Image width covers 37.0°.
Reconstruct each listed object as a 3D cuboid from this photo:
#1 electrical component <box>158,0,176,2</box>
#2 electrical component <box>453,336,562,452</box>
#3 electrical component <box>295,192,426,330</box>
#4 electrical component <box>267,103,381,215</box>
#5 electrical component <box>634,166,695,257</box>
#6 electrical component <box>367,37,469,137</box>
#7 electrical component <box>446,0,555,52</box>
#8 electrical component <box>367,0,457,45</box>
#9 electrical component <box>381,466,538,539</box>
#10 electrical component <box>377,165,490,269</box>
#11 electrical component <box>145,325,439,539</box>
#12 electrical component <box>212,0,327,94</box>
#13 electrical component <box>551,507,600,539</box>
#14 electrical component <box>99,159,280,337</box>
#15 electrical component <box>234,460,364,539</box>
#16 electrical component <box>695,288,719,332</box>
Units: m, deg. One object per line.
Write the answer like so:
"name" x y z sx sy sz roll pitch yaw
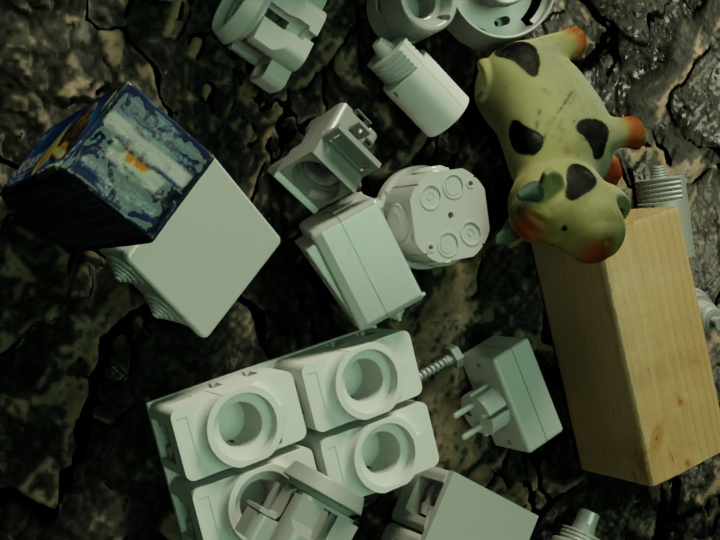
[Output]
"electrical component" -0.126 -0.214 0.729 0.035 0.035 0.061 33 73 -24
"electrical component" 0.105 0.105 0.846 0.076 0.047 0.083 -28 103 -26
"electrical component" 0.000 0.000 0.776 0.061 0.062 0.096 -28 104 -7
"electrical component" -0.022 -0.081 0.766 0.042 0.081 0.063 44 48 -21
"electrical component" 0.264 -0.050 0.935 0.043 0.043 0.081 -11 95 -28
"electrical component" 0.040 -0.144 0.813 0.081 0.043 0.043 43 71 -22
"electrical component" 0.105 -0.225 0.851 0.099 0.064 0.099 -1 94 -15
"electrical component" 0.040 -0.200 0.811 0.055 0.047 0.055 0 90 -28
"electrical component" 0.057 0.232 0.811 0.089 0.062 0.150 31 76 -25
"electrical component" 0.055 -0.041 0.817 0.080 0.051 0.080 0 90 -29
"electrical component" -0.042 0.117 0.759 0.186 0.060 0.105 -17 98 -27
"electrical component" -0.065 -0.172 0.749 0.057 0.058 0.078 31 76 -28
"electrical component" 0.179 0.228 0.888 0.043 0.043 0.062 31 74 -25
"electrical component" -0.114 -0.018 0.713 0.099 0.048 0.099 -54 132 -19
"electrical component" -0.033 0.160 0.695 0.078 0.058 0.057 35 77 -24
"electrical component" 0.286 0.035 0.930 0.040 0.078 0.040 -7 107 -23
